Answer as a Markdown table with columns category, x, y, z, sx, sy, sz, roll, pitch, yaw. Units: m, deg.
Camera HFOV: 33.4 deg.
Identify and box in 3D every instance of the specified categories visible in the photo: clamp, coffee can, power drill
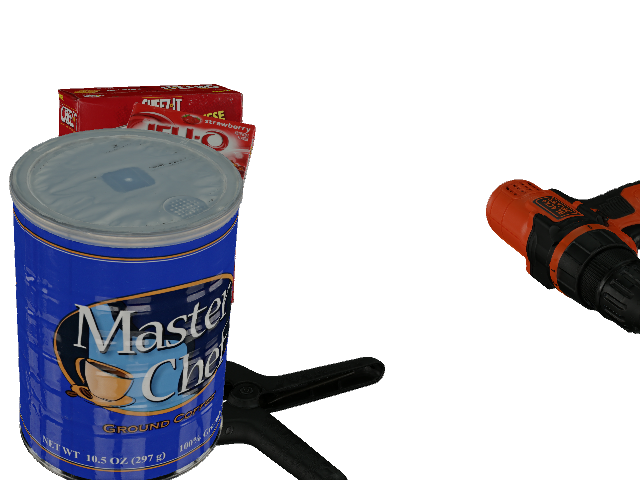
| category | x | y | z | sx | sy | sz | roll | pitch | yaw |
| --- | --- | --- | --- | --- | --- | --- | --- | --- | --- |
| clamp | -0.052 | 0.132 | 0.877 | 0.210 | 0.036 | 0.164 | 11 | 30 | 17 |
| coffee can | -0.093 | 0.031 | 0.509 | 0.102 | 0.140 | 0.103 | 5 | 30 | -3 |
| power drill | 0.232 | -0.006 | 0.733 | 0.187 | 0.057 | 0.185 | -11 | 29 | -19 |

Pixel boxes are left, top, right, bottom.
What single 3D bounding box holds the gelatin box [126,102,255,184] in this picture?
| category | x | y | z | sx | sy | sz | roll | pitch | yaw |
| --- | --- | --- | --- | --- | --- | --- | --- | --- | --- |
| gelatin box | -0.095 | -0.055 | 0.740 | 0.089 | 0.073 | 0.030 | 12 | -40 | -2 |

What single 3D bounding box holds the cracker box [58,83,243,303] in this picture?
| category | x | y | z | sx | sy | sz | roll | pitch | yaw |
| --- | --- | --- | --- | --- | --- | --- | --- | --- | --- |
| cracker box | -0.164 | -0.038 | 1.020 | 0.163 | 0.214 | 0.072 | -7 | 19 | -31 |
